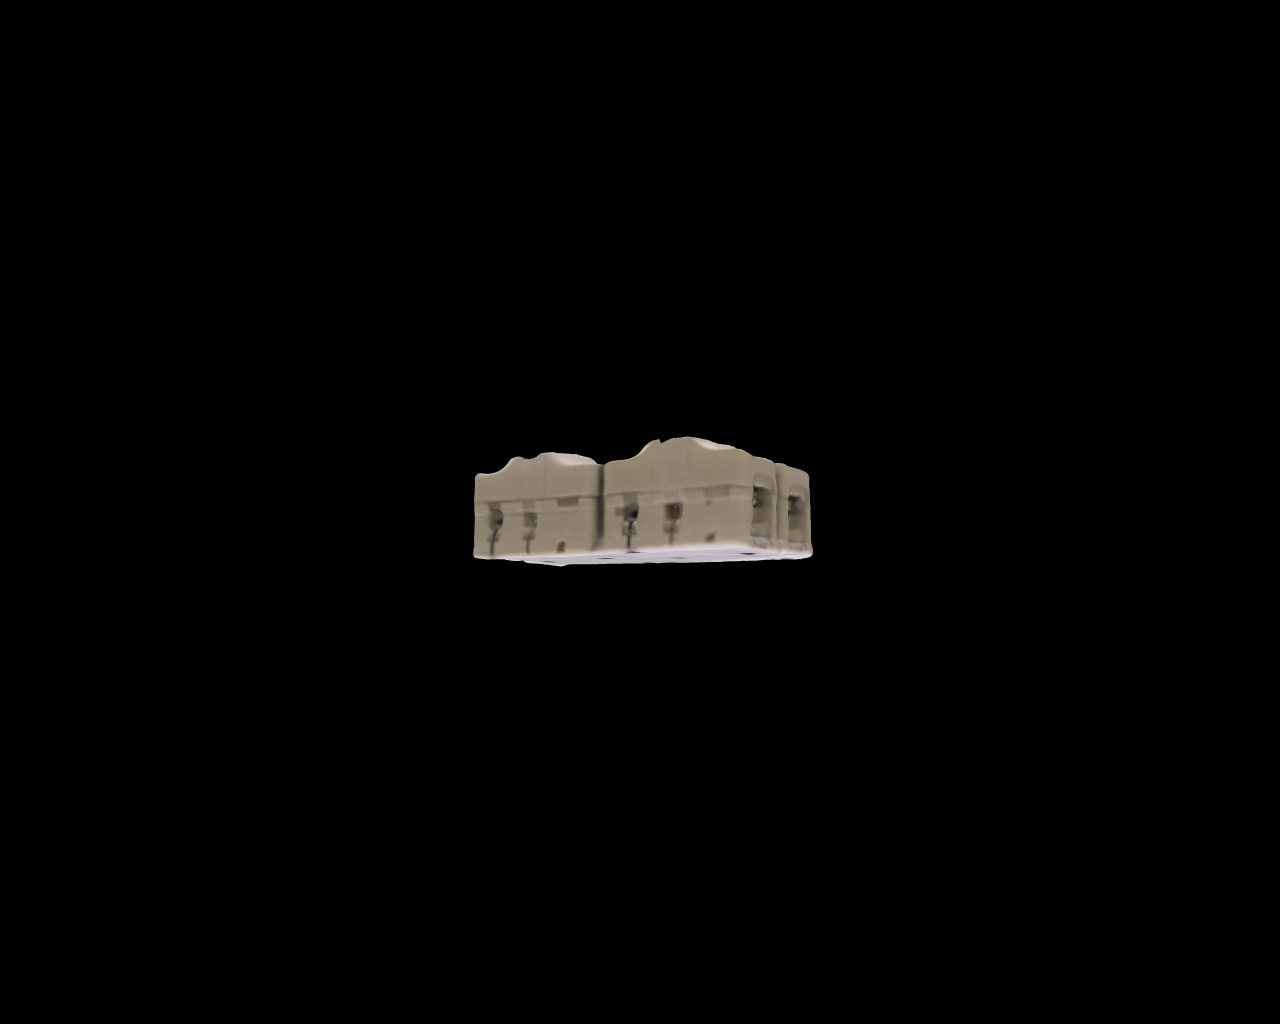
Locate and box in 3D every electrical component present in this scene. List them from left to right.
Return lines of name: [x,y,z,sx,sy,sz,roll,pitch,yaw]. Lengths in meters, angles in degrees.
electrical component: [0.001,-0.003,0.650,0.186,0.060,0.105,-4,-7,29]
